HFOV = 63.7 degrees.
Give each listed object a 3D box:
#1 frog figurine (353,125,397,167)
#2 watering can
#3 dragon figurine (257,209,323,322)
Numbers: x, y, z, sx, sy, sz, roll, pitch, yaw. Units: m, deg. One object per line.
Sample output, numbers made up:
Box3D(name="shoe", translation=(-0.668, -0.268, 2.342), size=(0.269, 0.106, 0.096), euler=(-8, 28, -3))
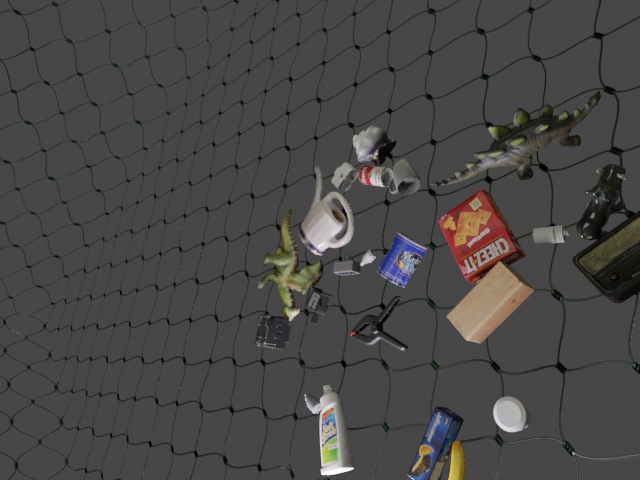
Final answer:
Box3D(name="frog figurine", translation=(0.168, -0.342, 1.815), size=(0.161, 0.123, 0.135), euler=(39, 122, 33))
Box3D(name="watering can", translation=(0.006, -0.094, 1.872), size=(0.221, 0.103, 0.355), euler=(-46, 49, 21))
Box3D(name="dragon figurine", translation=(-0.089, 0.098, 1.914), size=(0.243, 0.121, 0.412), euler=(13, 84, 28))
